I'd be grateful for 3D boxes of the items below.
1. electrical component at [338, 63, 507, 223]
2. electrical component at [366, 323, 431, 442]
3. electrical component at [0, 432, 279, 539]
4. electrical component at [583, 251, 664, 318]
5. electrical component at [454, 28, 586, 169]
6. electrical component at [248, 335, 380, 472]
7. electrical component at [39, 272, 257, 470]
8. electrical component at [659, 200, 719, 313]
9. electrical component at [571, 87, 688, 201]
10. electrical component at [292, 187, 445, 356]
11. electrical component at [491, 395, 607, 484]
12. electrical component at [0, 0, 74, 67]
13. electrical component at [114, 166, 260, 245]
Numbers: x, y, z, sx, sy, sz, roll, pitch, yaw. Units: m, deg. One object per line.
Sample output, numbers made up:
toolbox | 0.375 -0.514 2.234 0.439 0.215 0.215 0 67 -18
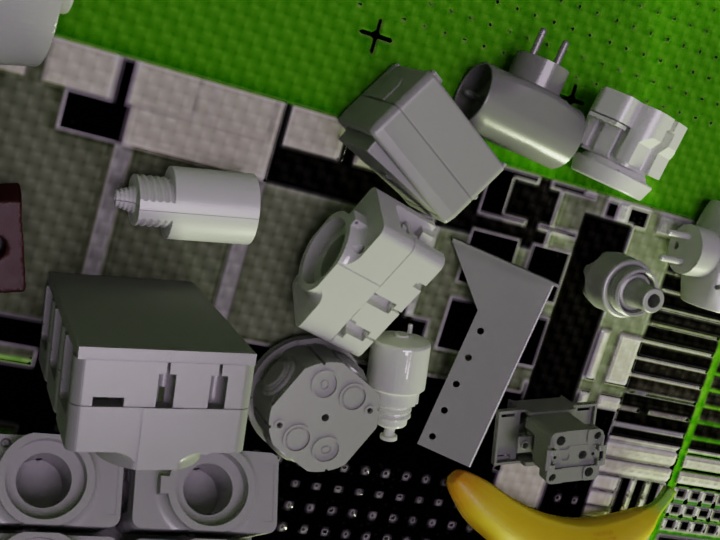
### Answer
electrical component | 0.039 -0.072 0.671 0.061 0.062 0.096 -44 115 -5
electrical component | 0.024 0.076 0.719 0.040 0.040 0.078 1 104 -22
electrical component | -0.144 0.157 0.639 0.186 0.060 0.105 8 70 -23
electrical component | 0.187 0.013 0.753 0.043 0.062 0.043 -6 107 -20
electrical component | 0.110 -0.116 0.697 0.077 0.043 0.079 21 96 -25
electrical component | -0.030 0.086 0.694 0.080 0.051 0.080 -6 106 -20
electrical component | -0.123 0.051 0.593 0.089 0.150 0.061 4 102 -23
electrical component | 0.252 -0.012 0.782 0.079 0.043 0.077 10 101 -24
electrical component | 0.178 -0.083 0.723 0.078 0.058 0.057 15 104 -48
electrical component | 0.000 0.000 0.667 0.056 0.050 0.089 29 118 -26
electrical component | 0.138 0.120 0.763 0.081 0.064 0.042 -2 105 -20
electrical component | -0.176 -0.154 0.542 0.060 0.108 0.108 4 103 -28
electrical component | -0.104 -0.039 0.635 0.081 0.043 0.043 4 103 -22
